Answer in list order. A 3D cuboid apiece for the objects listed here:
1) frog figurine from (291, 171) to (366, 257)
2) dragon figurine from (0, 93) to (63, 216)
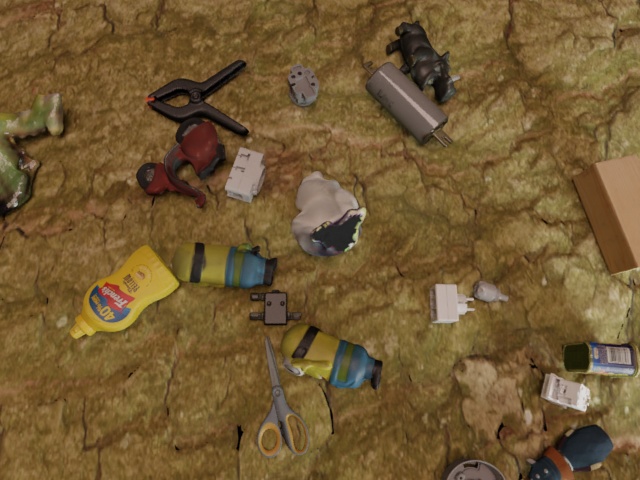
[{"bbox_3d":[0.003,-0.049,0.965,0.138,0.120,0.162,-38,43,-4],"label":"frog figurine"},{"bbox_3d":[-0.649,-0.143,0.943,0.243,0.121,0.414,41,76,0],"label":"dragon figurine"}]
